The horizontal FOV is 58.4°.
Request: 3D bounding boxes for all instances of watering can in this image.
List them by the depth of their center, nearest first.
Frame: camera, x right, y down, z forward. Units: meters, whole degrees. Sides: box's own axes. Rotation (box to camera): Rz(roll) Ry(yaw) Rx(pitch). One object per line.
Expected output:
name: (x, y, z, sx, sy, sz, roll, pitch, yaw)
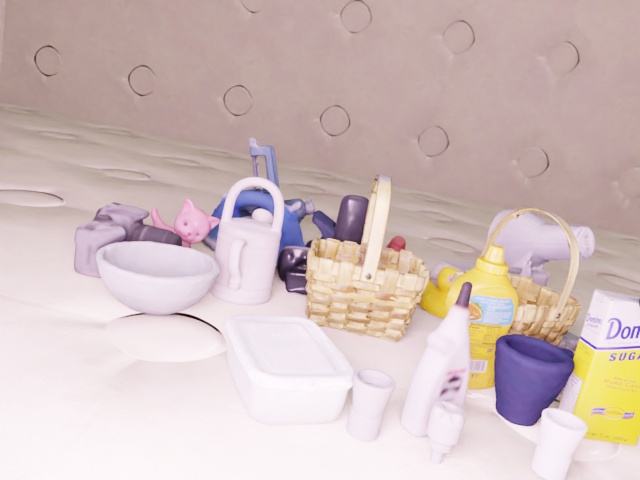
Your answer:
watering can: (-0.113, -0.006, 0.913, 0.101, 0.194, 0.172, 7, 14, -17)

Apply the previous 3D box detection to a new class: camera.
camera: (-0.301, 0.001, 0.923, 0.136, 0.101, 0.143, 12, 13, 2)

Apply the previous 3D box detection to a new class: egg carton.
egg carton: (0.295, 0.087, 1.151, 0.151, 0.069, 0.107, 3, 16, -34)

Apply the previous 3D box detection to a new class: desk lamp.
desk lamp: (0.393, 0.061, 1.028, 0.118, 0.213, 0.202, 3, 16, -33)

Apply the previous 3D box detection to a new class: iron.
iron: (-0.138, -0.036, 1.127, 0.257, 0.141, 0.119, 20, 16, 32)

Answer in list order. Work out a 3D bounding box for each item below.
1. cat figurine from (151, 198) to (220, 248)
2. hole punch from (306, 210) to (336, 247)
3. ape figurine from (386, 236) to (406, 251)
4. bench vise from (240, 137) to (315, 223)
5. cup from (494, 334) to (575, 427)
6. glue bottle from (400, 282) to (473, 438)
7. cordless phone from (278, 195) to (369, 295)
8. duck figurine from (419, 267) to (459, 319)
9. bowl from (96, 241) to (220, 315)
cat figurine: (-0.249, -0.021, 1.023, 0.127, 0.118, 0.067, 14, 14, 11)
hole punch: (0.024, -0.014, 1.287, 0.101, 0.091, 0.108, 12, 13, 2)
ape figurine: (0.153, 0.036, 1.189, 0.078, 0.092, 0.076, 11, 13, -2)
bench vise: (-0.115, -0.115, 1.309, 0.208, 0.220, 0.121, 5, 15, -27)
cup: (0.259, 0.174, 0.700, 0.118, 0.095, 0.091, 4, 15, -31)
glue bottle: (0.138, 0.127, 0.622, 0.078, 0.173, 0.037, -1, 18, -43)
cordless phone: (0.009, 0.004, 0.997, 0.148, 0.185, 0.094, 9, 14, -12)
duck figurine: (0.227, 0.090, 1.042, 0.078, 0.086, 0.104, 3, 16, -32)
bowl: (-0.227, 0.059, 0.800, 0.167, 0.075, 0.167, 11, 13, -2)
